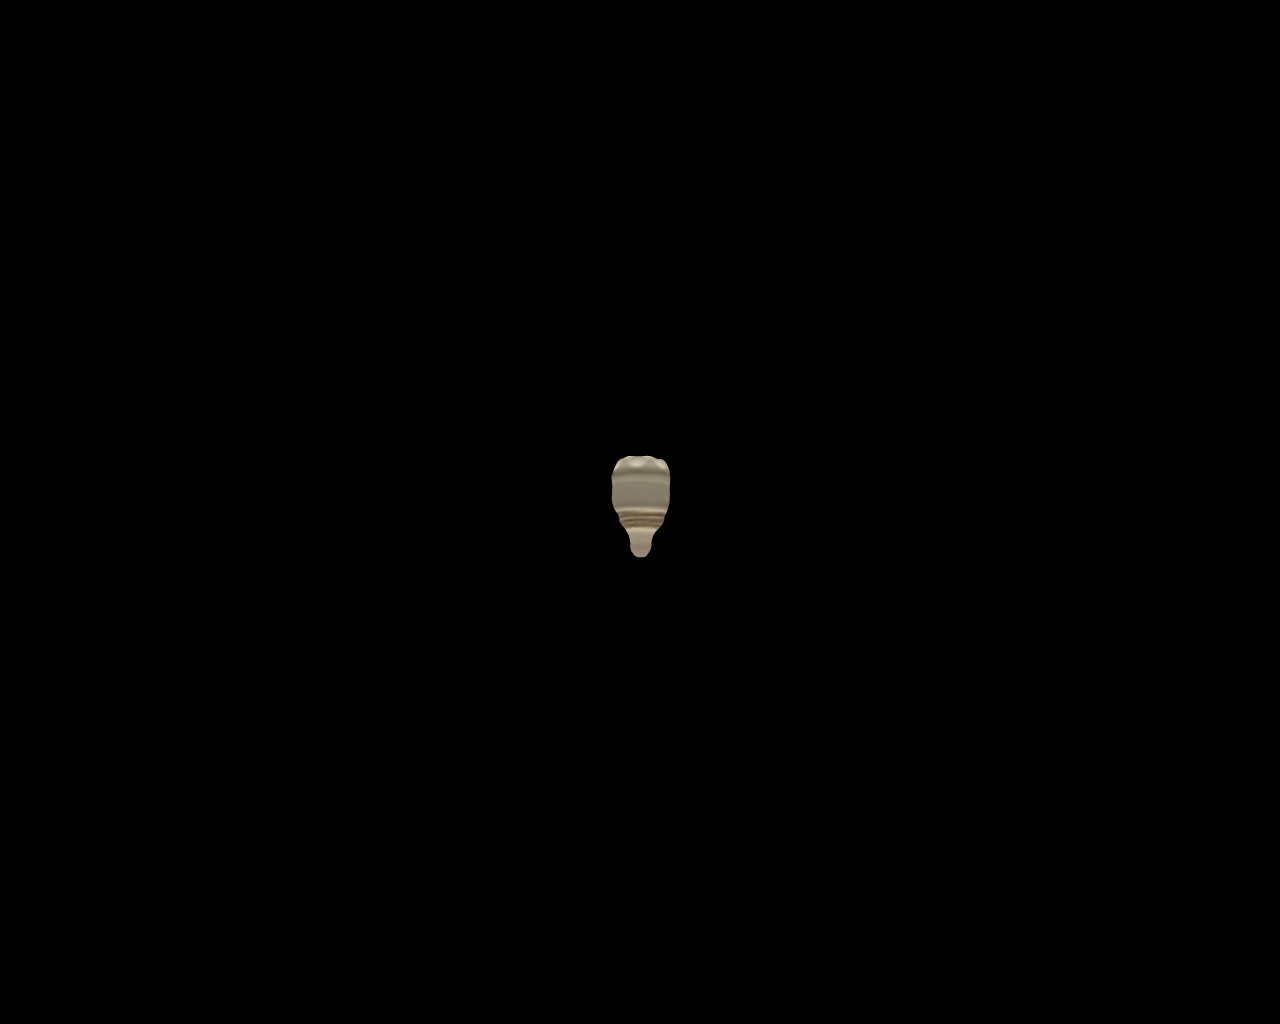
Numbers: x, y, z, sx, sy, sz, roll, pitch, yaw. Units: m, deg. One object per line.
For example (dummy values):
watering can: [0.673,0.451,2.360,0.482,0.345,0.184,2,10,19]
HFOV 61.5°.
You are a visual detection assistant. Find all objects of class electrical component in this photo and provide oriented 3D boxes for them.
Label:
electrical component: [0.001,-0.003,0.650,0.035,0.061,0.035,0,-7,0]
